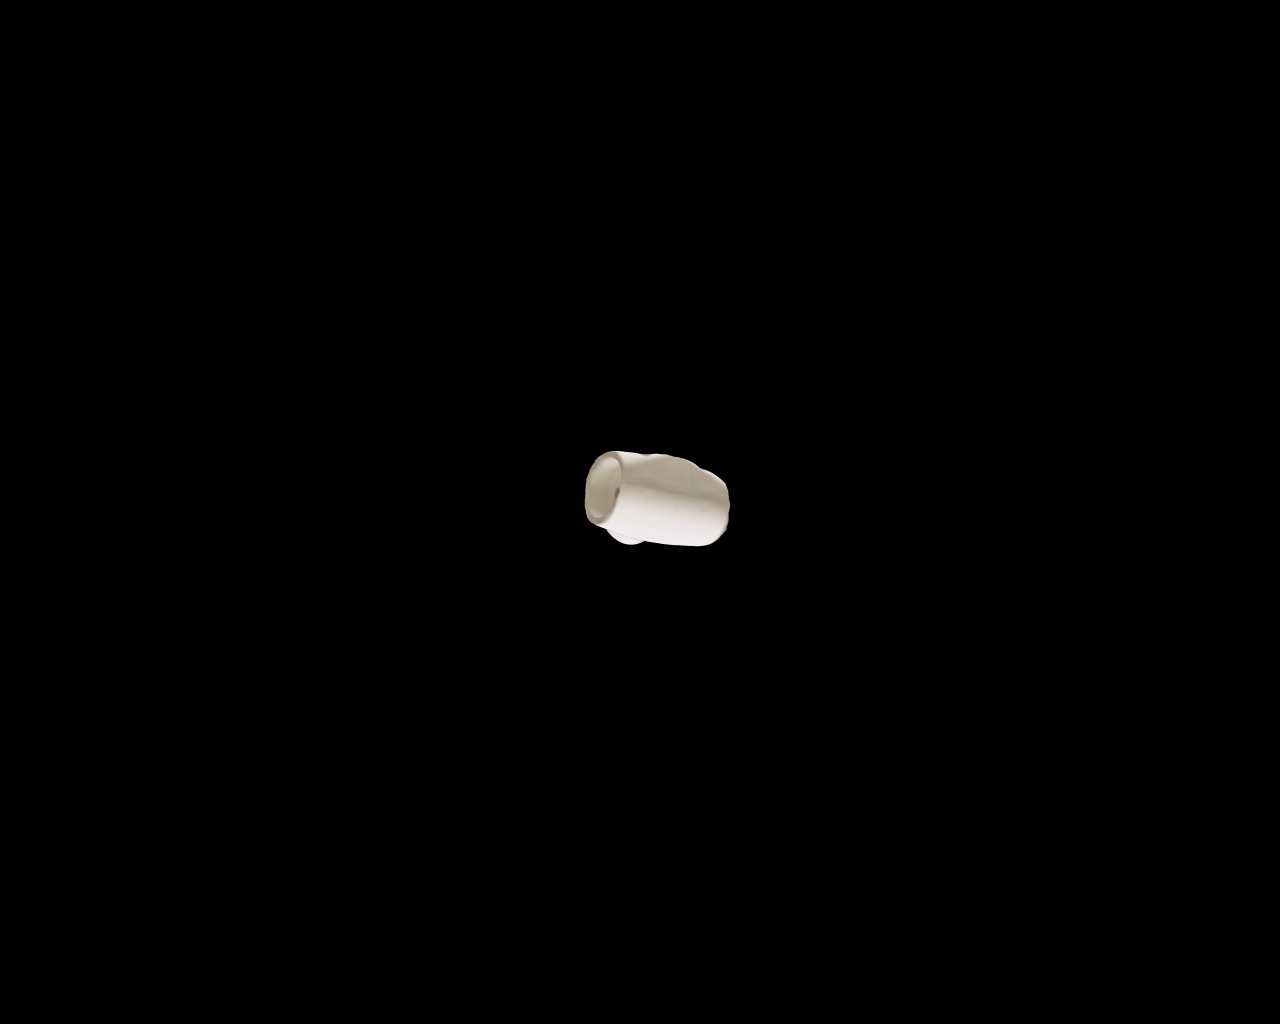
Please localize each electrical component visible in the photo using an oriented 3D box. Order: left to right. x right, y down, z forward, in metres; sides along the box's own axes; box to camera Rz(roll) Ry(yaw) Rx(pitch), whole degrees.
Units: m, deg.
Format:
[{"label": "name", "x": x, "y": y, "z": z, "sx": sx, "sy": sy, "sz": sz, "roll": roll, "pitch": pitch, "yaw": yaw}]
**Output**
[{"label": "electrical component", "x": 0.001, "y": -0.003, "z": 0.650, "sx": 0.077, "sy": 0.044, "sz": 0.079, "roll": 12, "pitch": -23, "yaw": -31}]
